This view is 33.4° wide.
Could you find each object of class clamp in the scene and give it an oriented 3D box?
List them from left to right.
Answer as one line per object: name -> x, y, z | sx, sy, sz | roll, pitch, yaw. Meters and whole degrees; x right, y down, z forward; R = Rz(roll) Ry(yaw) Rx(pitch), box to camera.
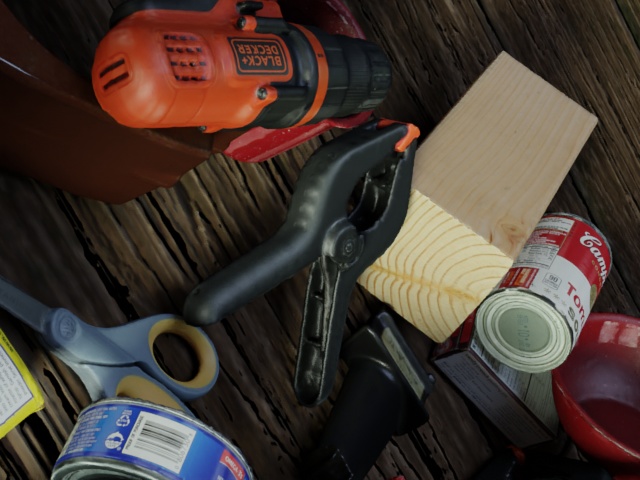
clamp -> -0.004, 0.001, 0.589 | 0.120, 0.039, 0.171 | 32, 79, -50
clamp -> 0.134, 0.169, 0.653 | 0.164, 0.210, 0.036 | -8, 95, -8

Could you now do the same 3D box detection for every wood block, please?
wood block -> 0.106, -0.036, 0.731 | 0.091, 0.090, 0.205 | 37, 41, 4

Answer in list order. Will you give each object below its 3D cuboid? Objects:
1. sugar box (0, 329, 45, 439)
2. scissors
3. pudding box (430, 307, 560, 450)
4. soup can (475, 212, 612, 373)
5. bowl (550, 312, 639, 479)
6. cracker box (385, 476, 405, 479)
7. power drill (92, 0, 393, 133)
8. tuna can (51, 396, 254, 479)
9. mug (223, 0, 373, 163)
sugar box -> -0.192, 0.076, 0.389 | 0.093, 0.048, 0.176 | 58, 43, -11
scissors -> -0.112, 0.036, 0.516 | 0.201, 0.016, 0.096 | 54, 37, -22
pudding box -> 0.133, 0.083, 0.767 | 0.113, 0.039, 0.090 | 45, 44, -22
soup can -> 0.153, 0.035, 0.728 | 0.068, 0.069, 0.102 | 56, 41, -13
bowl -> 0.224, 0.122, 0.742 | 0.162, 0.055, 0.162 | 13, 33, -9
cracker box -> 0.030, 0.241, 0.470 | 0.164, 0.072, 0.214 | -34, 85, -28
power drill -> -0.046, -0.143, 0.517 | 0.184, 0.057, 0.188 | -10, 80, -51
tuna can -> -0.075, 0.109, 0.475 | 0.086, 0.086, 0.033 | 45, 45, -26
mug -> -0.026, -0.107, 0.638 | 0.093, 0.082, 0.117 | 22, 57, -42
